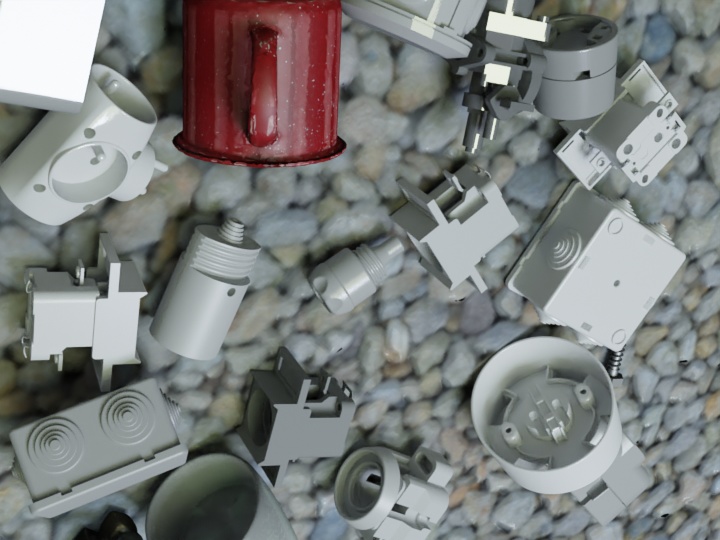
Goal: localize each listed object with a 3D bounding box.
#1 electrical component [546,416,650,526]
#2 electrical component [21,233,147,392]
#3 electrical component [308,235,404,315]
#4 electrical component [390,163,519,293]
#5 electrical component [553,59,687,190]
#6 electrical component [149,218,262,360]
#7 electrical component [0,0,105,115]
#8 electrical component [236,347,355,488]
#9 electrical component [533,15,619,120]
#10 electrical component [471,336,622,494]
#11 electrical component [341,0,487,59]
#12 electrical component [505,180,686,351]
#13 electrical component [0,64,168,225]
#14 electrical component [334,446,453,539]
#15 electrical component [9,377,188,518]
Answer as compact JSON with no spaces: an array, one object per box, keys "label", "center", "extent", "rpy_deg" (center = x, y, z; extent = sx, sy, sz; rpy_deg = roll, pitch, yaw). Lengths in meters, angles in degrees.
[{"label":"electrical component","center":[0.175,0.142,0.817],"extent":[0.059,0.053,0.095],"rpy_deg":[-43,125,0]},{"label":"electrical component","center":[-0.157,0.024,0.607],"extent":[0.064,0.042,0.081],"rpy_deg":[0,115,-24]},{"label":"electrical component","center":[0.000,0.000,0.673],"extent":[0.061,0.035,0.035],"rpy_deg":[-35,125,-8]},{"label":"electrical component","center":[0.062,-0.030,0.683],"extent":[0.064,0.042,0.081],"rpy_deg":[-38,126,-5]},{"label":"electrical component","center":[0.170,-0.089,0.690],"extent":[0.081,0.064,0.042],"rpy_deg":[-47,124,4]},{"label":"electrical component","center":[-0.088,0.007,0.629],"extent":[0.043,0.043,0.081],"rpy_deg":[17,107,-31]},{"label":"electrical component","center":[-0.156,-0.138,0.501],"extent":[0.057,0.078,0.113],"rpy_deg":[6,113,-31]},{"label":"electrical component","center":[-0.040,0.096,0.699],"extent":[0.064,0.042,0.081],"rpy_deg":[4,114,-29]},{"label":"electrical component","center":[0.130,-0.124,0.659],"extent":[0.055,0.055,0.047],"rpy_deg":[-20,126,-15]},{"label":"electrical component","center":[0.132,0.103,0.754],"extent":[0.099,0.099,0.064],"rpy_deg":[-35,131,-5]},{"label":"electrical component","center":[0.030,-0.150,0.582],"extent":[0.080,0.080,0.051],"rpy_deg":[17,102,-31]},{"label":"electrical component","center":[0.164,0.000,0.741],"extent":[0.100,0.048,0.099],"rpy_deg":[27,101,-33]},{"label":"electrical component","center":[-0.136,-0.059,0.569],"extent":[0.077,0.044,0.079],"rpy_deg":[-43,146,17]},{"label":"electrical component","center":[0.019,0.156,0.750],"extent":[0.057,0.058,0.078],"rpy_deg":[27,102,-36]},{"label":"electrical component","center":[-0.150,0.102,0.620],"extent":[0.100,0.099,0.048],"rpy_deg":[-20,80,-14]}]
